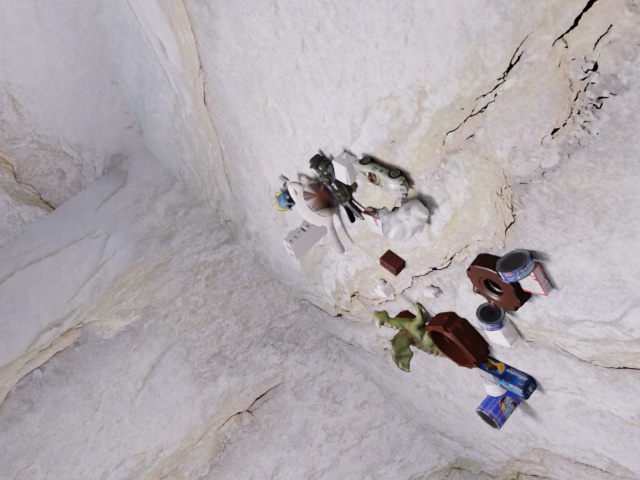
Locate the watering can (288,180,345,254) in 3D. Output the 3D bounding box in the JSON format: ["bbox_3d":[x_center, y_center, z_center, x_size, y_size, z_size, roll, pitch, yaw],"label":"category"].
[{"bbox_3d":[0.006,-0.099,1.968,0.348,0.105,0.222,48,161,0],"label":"watering can"}]

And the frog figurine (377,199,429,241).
[{"bbox_3d":[0.254,-0.054,1.482,0.136,0.124,0.159,21,170,-36],"label":"frog figurine"}]

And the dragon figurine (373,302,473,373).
[{"bbox_3d":[0.368,0.400,1.952,0.413,0.246,0.120,46,156,14],"label":"dragon figurine"}]
